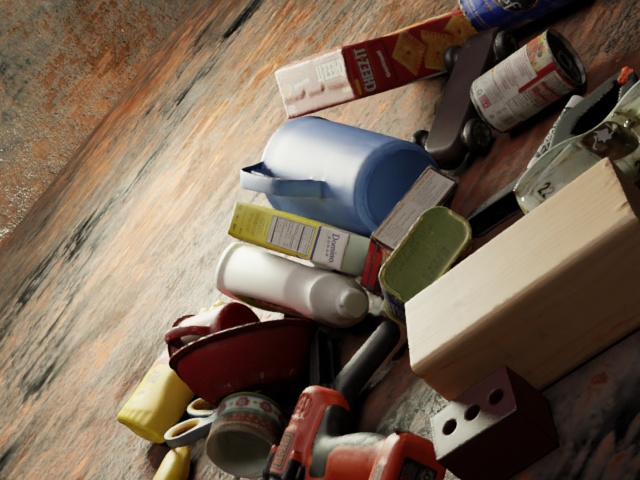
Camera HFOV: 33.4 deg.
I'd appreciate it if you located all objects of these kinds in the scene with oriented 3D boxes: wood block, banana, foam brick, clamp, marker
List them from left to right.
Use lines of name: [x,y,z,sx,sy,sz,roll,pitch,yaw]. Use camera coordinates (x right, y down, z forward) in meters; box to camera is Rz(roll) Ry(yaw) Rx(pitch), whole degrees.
banana: [-0.189,0.302,1.146,0.070,0.037,0.197,-7,46,58]
clamp: [0.017,0.148,1.019,0.120,0.039,0.171,-29,36,47]
foam brick: [0.130,0.143,0.804,0.078,0.051,0.053,-39,25,21]
wood block: [0.174,0.043,0.835,0.206,0.090,0.091,-38,26,23]
marker: [0.226,-0.091,1.047,0.121,0.020,0.020,-55,23,-15]
clamp: [0.230,-0.072,0.978,0.165,0.036,0.209,3,54,51]

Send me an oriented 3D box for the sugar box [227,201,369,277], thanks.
sugar box: [-0.007,0.001,1.148,0.177,0.093,0.048,13,89,42]

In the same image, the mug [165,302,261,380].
mug: [-0.124,0.117,1.232,0.082,0.117,0.093,-23,58,37]

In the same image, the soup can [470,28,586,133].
soup can: [0.217,-0.165,1.118,0.102,0.068,0.068,-33,27,34]

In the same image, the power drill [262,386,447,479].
power drill: [0.011,0.216,0.880,0.188,0.057,0.184,-1,66,57]

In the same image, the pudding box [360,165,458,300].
pudding box: [0.087,-0.006,1.058,0.113,0.039,0.090,-51,-15,-30]

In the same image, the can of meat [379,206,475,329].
can of meat: [0.100,0.026,0.985,0.102,0.057,0.084,-53,-20,-11]

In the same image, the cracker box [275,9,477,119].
cracker box: [0.075,-0.221,1.331,0.213,0.072,0.164,-22,8,-31]

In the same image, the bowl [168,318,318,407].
bowl: [-0.073,0.134,1.111,0.162,0.161,0.055,-31,66,36]

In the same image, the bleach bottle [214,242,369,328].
bleach bottle: [-0.025,0.053,1.161,0.251,0.102,0.068,8,75,64]

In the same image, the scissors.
scissors: [-0.104,0.200,1.157,0.096,0.016,0.202,-37,17,-26]

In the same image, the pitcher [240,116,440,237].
pitcher: [0.025,-0.068,1.221,0.149,0.145,0.243,-50,25,-10]

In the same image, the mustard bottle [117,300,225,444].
mustard bottle: [-0.170,0.156,1.317,0.191,0.058,0.096,-57,22,-20]

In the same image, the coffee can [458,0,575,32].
coffee can: [0.245,-0.310,1.253,0.141,0.102,0.102,-21,35,49]
